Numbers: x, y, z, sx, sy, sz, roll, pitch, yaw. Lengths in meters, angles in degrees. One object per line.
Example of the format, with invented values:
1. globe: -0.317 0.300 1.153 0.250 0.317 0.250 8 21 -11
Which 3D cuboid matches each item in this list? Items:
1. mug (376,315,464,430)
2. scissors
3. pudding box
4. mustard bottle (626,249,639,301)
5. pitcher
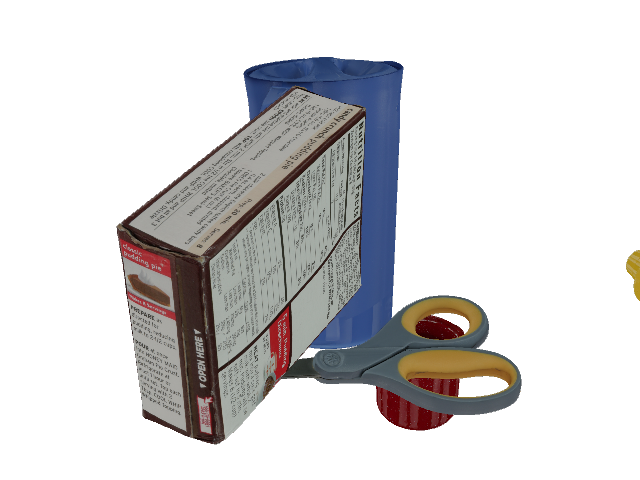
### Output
1. mug: 0.104 0.127 1.059 0.093 0.081 0.117 24 40 34
2. scissors: 0.016 0.061 0.623 0.202 0.016 0.096 7 39 6
3. pudding box: -0.024 0.007 0.400 0.039 0.090 0.113 18 40 23
4. mustard bottle: 0.251 0.053 0.629 0.096 0.058 0.192 -20 33 -19
5. pitcher: 0.001 -0.032 0.914 0.149 0.243 0.145 -9 18 -20
